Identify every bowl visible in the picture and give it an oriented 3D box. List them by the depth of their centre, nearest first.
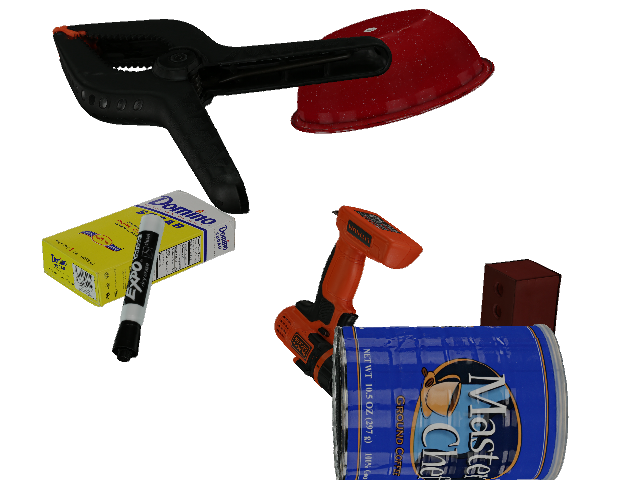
[{"bbox_3d":[0.047,-0.136,0.814,0.162,0.055,0.162,-16,20,6],"label":"bowl"}]

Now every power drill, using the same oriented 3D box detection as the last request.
[{"bbox_3d":[0.036,0.071,1.137,0.057,0.188,0.185,13,19,-42],"label":"power drill"}]

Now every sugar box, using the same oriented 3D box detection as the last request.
[{"bbox_3d":[-0.180,0.003,1.077,0.093,0.048,0.175,27,39,35],"label":"sugar box"}]

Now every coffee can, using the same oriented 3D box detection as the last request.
[{"bbox_3d":[0.080,0.107,0.702,0.140,0.103,0.103,0,0,-2],"label":"coffee can"}]

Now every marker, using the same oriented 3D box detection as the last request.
[{"bbox_3d":[-0.136,0.035,0.797,0.020,0.121,0.020,5,-33,3],"label":"marker"}]

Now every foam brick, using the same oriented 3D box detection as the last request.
[{"bbox_3d":[0.184,0.062,0.990,0.051,0.078,0.053,-7,19,-25],"label":"foam brick"}]

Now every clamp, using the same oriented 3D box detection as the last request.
[{"bbox_3d":[-0.072,-0.099,0.647,0.210,0.036,0.164,26,50,31],"label":"clamp"}]
